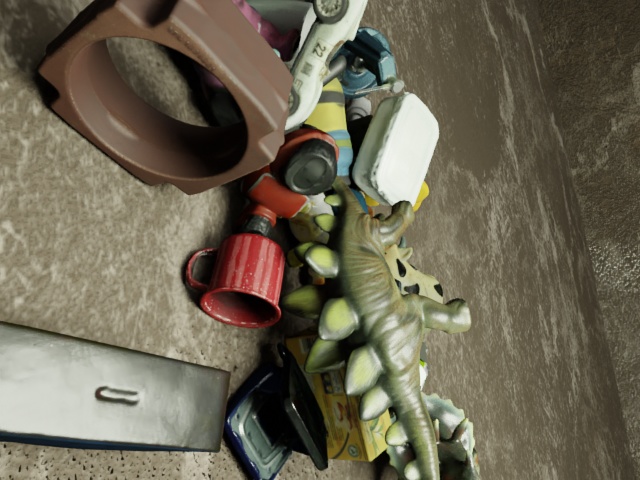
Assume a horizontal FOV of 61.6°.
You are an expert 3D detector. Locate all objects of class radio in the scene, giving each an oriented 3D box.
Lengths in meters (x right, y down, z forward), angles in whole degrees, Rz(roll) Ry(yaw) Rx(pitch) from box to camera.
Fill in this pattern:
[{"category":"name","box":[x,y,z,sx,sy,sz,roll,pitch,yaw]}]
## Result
[{"category":"radio","box":[-0.197,0.124,0.423,0.229,0.131,0.073,30,56,-44]}]

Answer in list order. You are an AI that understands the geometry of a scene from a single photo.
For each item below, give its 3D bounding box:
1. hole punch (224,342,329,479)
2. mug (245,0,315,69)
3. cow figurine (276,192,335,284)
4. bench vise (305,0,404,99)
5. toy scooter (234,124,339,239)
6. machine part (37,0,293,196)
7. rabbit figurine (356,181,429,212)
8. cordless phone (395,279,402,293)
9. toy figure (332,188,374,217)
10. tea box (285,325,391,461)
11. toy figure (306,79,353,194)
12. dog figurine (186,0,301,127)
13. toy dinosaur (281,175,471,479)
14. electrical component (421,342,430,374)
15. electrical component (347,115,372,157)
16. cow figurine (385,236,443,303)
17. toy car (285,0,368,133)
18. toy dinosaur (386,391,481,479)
[{"category":"hole punch","box":[-0.049,0.213,0.640,0.142,0.092,0.116,62,9,-13]},{"category":"mug","box":[-0.066,-0.272,0.721,0.081,0.107,0.109,-64,169,-48]},{"category":"cow figurine","box":[-0.003,-0.001,0.777,0.098,0.068,0.167,-37,109,-58]},{"category":"bench vise","box":[0.059,-0.311,0.860,0.241,0.129,0.223,55,-16,44]},{"category":"toy scooter","box":[-0.048,-0.081,0.677,0.075,0.184,0.135,31,29,-25]},{"category":"machine part","box":[-0.144,-0.147,0.526,0.201,0.201,0.087,44,45,-35]},{"category":"rabbit figurine","box":[0.137,-0.115,0.983,0.173,0.122,0.162,42,37,-56]},{"category":"cordless phone","box":[0.081,0.154,0.807,0.146,0.089,0.184,-52,139,-74]},{"category":"toy figure","box":[0.060,-0.037,0.861,0.058,0.064,0.154,58,7,26]},{"category":"tea box","box":[0.026,0.199,0.718,0.068,0.098,0.169,-14,91,-52]},{"category":"toy figure","box":[0.007,-0.164,0.821,0.082,0.089,0.180,8,65,-81]},{"category":"dog figurine","box":[-0.143,-0.244,0.653,0.219,0.191,0.108,32,48,0]},{"category":"toy dinosaur","box":[0.069,0.100,0.644,0.198,0.105,0.471,-13,67,-29]},{"category":"electrical component","box":[0.177,0.216,0.961,0.094,0.021,0.063,13,68,-65]},{"category":"electrical component","box":[0.065,-0.172,0.889,0.045,0.102,0.078,35,60,-47]},{"category":"cow figurine","box":[0.145,0.073,0.928,0.194,0.086,0.127,25,65,-43]},{"category":"toy car","box":[-0.005,-0.212,0.626,0.056,0.201,0.073,28,16,-1]},{"category":"toy dinosaur","box":[0.191,0.323,0.839,0.404,0.131,0.192,19,76,-71]}]
